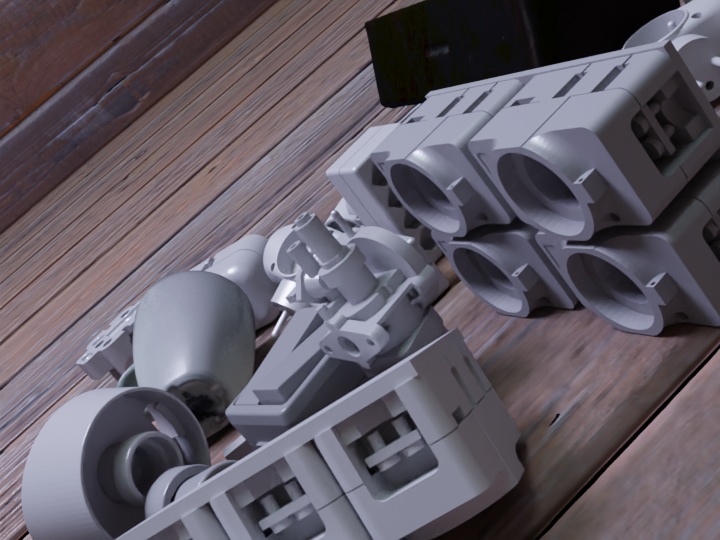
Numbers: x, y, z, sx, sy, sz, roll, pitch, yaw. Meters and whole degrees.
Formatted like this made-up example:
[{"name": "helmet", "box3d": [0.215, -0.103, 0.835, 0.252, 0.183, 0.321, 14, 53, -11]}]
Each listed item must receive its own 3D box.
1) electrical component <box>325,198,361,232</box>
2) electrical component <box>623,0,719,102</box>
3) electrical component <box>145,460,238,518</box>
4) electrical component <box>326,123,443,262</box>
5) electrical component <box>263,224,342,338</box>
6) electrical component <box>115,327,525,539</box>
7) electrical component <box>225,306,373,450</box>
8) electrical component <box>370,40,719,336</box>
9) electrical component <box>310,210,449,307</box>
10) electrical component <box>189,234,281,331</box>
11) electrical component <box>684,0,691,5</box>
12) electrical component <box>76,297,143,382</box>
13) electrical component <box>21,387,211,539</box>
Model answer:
[{"name": "electrical component", "box3d": [0.008, -0.043, 0.773, 0.043, 0.043, 0.081, -22, 25, 40]}, {"name": "electrical component", "box3d": [0.185, -0.116, 0.609, 0.077, 0.044, 0.079, -37, 19, 6]}, {"name": "electrical component", "box3d": [-0.080, 0.122, 0.554, 0.055, 0.045, 0.045, -17, 29, 49]}, {"name": "electrical component", "box3d": [0.015, -0.046, 0.699, 0.047, 0.083, 0.076, -47, 23, -21]}, {"name": "electrical component", "box3d": [-0.034, 0.012, 0.717, 0.077, 0.044, 0.079, 14, 73, 51]}, {"name": "electrical component", "box3d": [-0.014, 0.093, 0.440, 0.150, 0.061, 0.089, -33, -5, 16]}, {"name": "electrical component", "box3d": [-0.022, 0.065, 0.552, 0.062, 0.061, 0.096, -10, 34, 54]}, {"name": "electrical component", "box3d": [0.089, -0.033, 0.503, 0.060, 0.105, 0.186, -45, 20, -17]}, {"name": "electrical component", "box3d": [0.000, 0.000, 0.636, 0.066, 0.076, 0.047, -43, 19, -12]}, {"name": "electrical component", "box3d": [-0.102, 0.023, 0.807, 0.095, 0.053, 0.059, -29, 21, 27]}, {"name": "electrical component", "box3d": [0.237, -0.183, 0.677, 0.065, 0.044, 0.044, -23, 24, 51]}, {"name": "electrical component", "box3d": [-0.169, 0.065, 0.831, 0.078, 0.057, 0.058, -47, 20, -23]}, {"name": "electrical component", "box3d": [-0.133, 0.114, 0.597, 0.064, 0.099, 0.099, -15, 30, 38]}]
